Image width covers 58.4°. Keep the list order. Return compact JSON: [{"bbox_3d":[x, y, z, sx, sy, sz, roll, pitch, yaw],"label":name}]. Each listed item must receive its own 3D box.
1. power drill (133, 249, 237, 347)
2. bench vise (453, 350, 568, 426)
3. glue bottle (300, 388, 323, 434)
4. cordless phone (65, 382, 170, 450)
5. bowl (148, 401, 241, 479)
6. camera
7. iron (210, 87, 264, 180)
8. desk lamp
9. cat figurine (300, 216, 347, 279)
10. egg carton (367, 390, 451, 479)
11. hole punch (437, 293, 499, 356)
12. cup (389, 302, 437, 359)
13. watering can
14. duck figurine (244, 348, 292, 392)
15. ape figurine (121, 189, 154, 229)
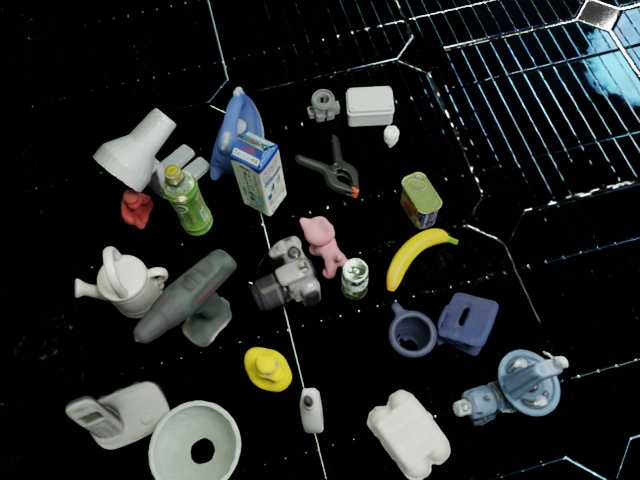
[{"bbox_3d":[-0.244,0.132,1.108,0.075,0.208,0.230,33,70,17],"label":"power drill"},{"bbox_3d":[0.348,0.270,1.010,0.207,0.220,0.121,-35,68,-13],"label":"bench vise"},{"bbox_3d":[-0.017,0.302,1.036,0.037,0.173,0.078,-5,64,0],"label":"glue bottle"},{"bbox_3d":[-0.364,0.308,1.042,0.148,0.185,0.094,-25,66,-9],"label":"cordless phone"},{"bbox_3d":[-0.224,0.388,1.059,0.167,0.075,0.167,-1,64,2],"label":"bowl"},{"bbox_3d":[-0.081,0.077,1.187,0.137,0.101,0.143,-23,66,-8],"label":"camera"},{"bbox_3d":[-0.195,-0.268,1.335,0.118,0.141,0.258,3,64,4],"label":"iron"},{"bbox_3d":[-0.368,-0.179,1.260,0.117,0.214,0.203,38,72,19],"label":"desk lamp"},{"bbox_3d":[0.011,0.004,1.209,0.067,0.118,0.127,-30,67,-11],"label":"cat figurine"},{"bbox_3d":[0.165,0.359,1.059,0.107,0.069,0.150,-35,68,-14],"label":"egg carton"},{"bbox_3d":[0.289,0.164,1.136,0.101,0.091,0.109,23,68,13],"label":"hole punch"},{"bbox_3d":[0.171,0.186,1.128,0.092,0.095,0.117,-26,66,-10],"label":"cup"},{"bbox_3d":[-0.398,0.085,1.145,0.173,0.194,0.100,-34,67,-13],"label":"watering can"},{"bbox_3d":[-0.105,0.246,1.116,0.104,0.086,0.077,36,71,18],"label":"duck figurine"},{"bbox_3d":[-0.414,-0.080,1.282,0.078,0.092,0.076,-32,67,-12],"label":"ape figurine"}]
